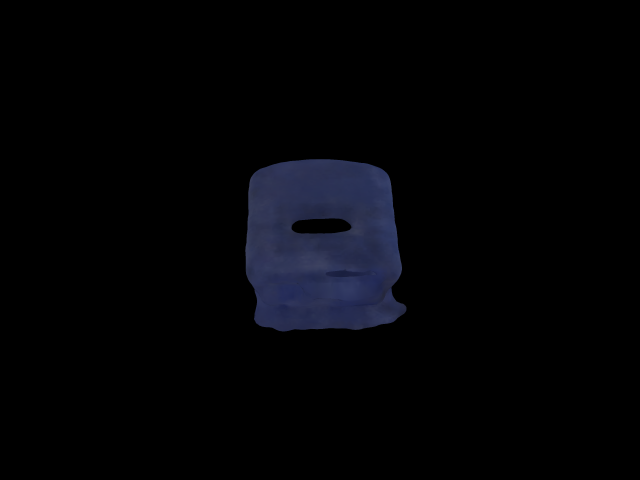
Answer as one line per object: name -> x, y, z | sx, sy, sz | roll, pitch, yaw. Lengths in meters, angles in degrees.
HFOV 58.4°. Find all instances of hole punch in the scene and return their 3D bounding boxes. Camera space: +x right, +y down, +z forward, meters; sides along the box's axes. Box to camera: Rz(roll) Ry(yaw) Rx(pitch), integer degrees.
hole punch -> 0.004, 0.001, 0.400 | 0.108, 0.091, 0.101 | -2, 31, -3
